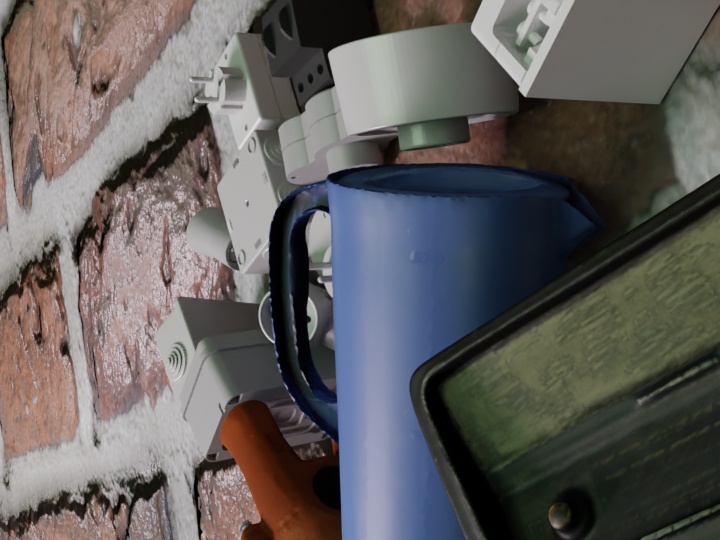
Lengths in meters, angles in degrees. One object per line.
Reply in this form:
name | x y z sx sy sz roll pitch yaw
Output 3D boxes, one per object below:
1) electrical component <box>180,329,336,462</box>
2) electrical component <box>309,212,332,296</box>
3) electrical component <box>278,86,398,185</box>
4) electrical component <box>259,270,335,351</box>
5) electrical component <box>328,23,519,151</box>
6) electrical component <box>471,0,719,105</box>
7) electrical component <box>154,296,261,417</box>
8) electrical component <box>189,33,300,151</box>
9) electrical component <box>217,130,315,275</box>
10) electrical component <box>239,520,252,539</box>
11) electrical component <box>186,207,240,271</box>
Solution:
electrical component | -0.067 0.087 0.787 0.057 0.113 0.078 56 137 35
electrical component | 0.000 0.000 0.709 0.138 0.074 0.052 42 127 49
electrical component | -0.006 -0.082 0.731 0.138 0.052 0.073 -28 69 55
electrical component | -0.021 0.034 0.754 0.079 0.077 0.044 27 106 12
electrical component | 0.039 -0.100 0.612 0.108 0.108 0.060 -1 98 58
electrical component | 0.124 -0.155 0.485 0.061 0.089 0.150 58 138 37
electrical component | -0.111 0.073 0.870 0.048 0.100 0.099 -48 52 33
electrical component | -0.098 -0.141 0.851 0.047 0.076 0.083 -45 56 50
electrical component | -0.067 -0.052 0.835 0.099 0.048 0.099 -47 54 49
electrical component | -0.079 0.235 0.885 0.078 0.040 0.040 42 127 49
electrical component | -0.115 -0.025 0.922 0.065 0.044 0.044 28 116 48
